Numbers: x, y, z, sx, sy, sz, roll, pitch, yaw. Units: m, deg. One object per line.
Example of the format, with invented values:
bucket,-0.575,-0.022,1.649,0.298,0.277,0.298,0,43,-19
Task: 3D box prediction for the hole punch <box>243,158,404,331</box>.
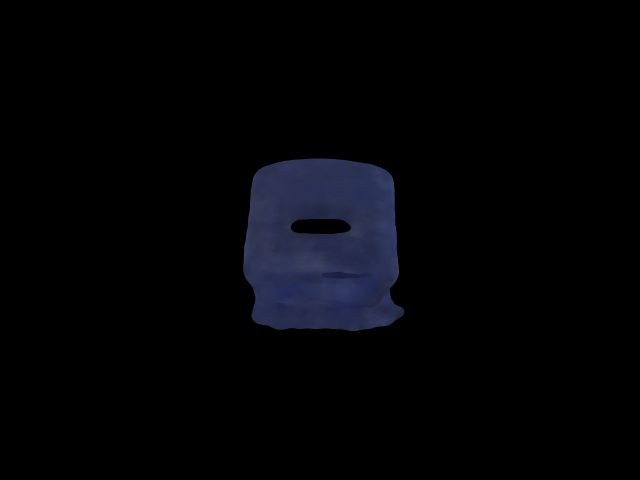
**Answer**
hole punch,0.004,0.001,0.400,0.108,0.091,0.101,0,32,0
